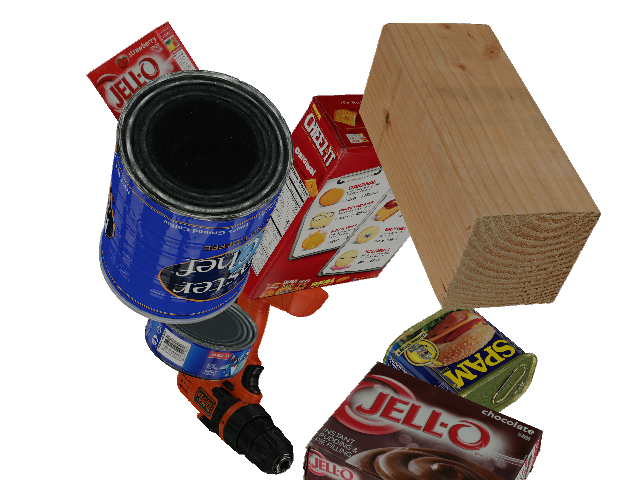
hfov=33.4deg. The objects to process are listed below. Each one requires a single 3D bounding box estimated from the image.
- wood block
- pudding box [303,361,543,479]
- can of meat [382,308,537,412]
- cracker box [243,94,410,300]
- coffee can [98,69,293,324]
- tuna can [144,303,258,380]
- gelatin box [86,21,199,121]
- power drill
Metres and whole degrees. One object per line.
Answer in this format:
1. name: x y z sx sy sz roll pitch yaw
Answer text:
1. wood block: 0.104 -0.059 0.762 0.090 0.206 0.091 -3 -43 -18
2. pudding box: 0.060 0.125 0.619 0.114 0.039 0.089 22 37 20
3. can of meat: 0.114 0.106 0.891 0.101 0.057 0.084 -26 50 -29
4. cracker box: 0.025 -0.042 0.985 0.163 0.072 0.214 -8 -33 -37
5. coffee can: -0.081 -0.023 0.665 0.102 0.103 0.140 0 -29 -16
6. tuna can: -0.095 0.073 0.848 0.086 0.034 0.086 21 22 -9
7. gelatin box: -0.147 -0.135 0.919 0.089 0.073 0.030 -24 16 32
8. power drill: -0.063 0.120 1.085 0.057 0.188 0.185 14 15 -46
